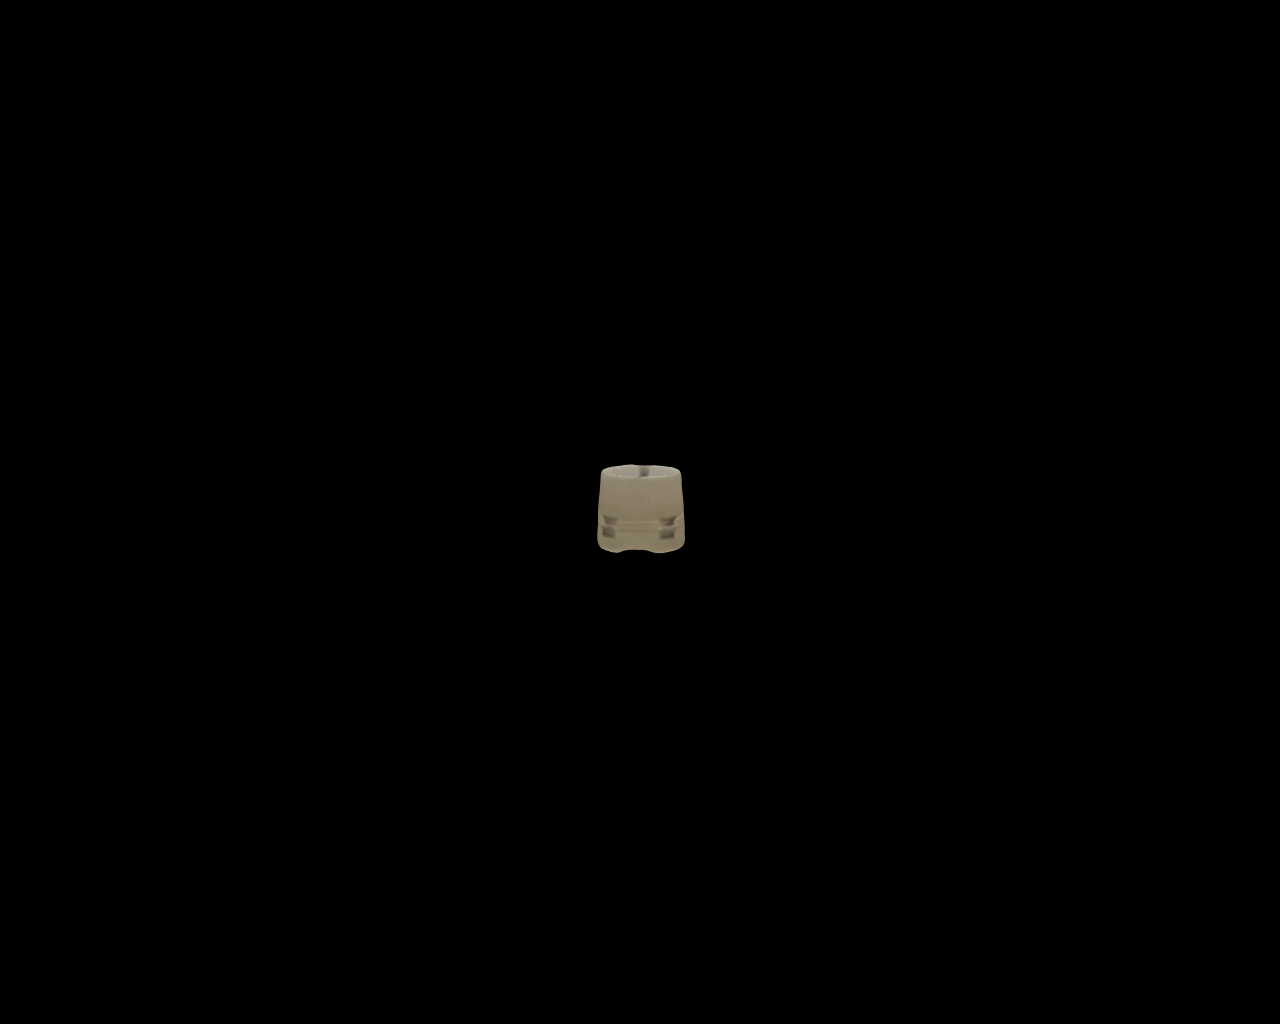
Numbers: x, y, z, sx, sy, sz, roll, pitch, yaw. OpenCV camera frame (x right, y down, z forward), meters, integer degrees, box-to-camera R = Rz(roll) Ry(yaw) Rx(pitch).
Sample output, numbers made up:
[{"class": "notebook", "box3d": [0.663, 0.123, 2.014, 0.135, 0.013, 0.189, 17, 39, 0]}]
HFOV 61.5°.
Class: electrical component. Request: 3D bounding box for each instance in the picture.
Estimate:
[{"class": "electrical component", "box3d": [0.001, -0.003, 0.650, 0.055, 0.047, 0.055, 0, 12, 0]}]
